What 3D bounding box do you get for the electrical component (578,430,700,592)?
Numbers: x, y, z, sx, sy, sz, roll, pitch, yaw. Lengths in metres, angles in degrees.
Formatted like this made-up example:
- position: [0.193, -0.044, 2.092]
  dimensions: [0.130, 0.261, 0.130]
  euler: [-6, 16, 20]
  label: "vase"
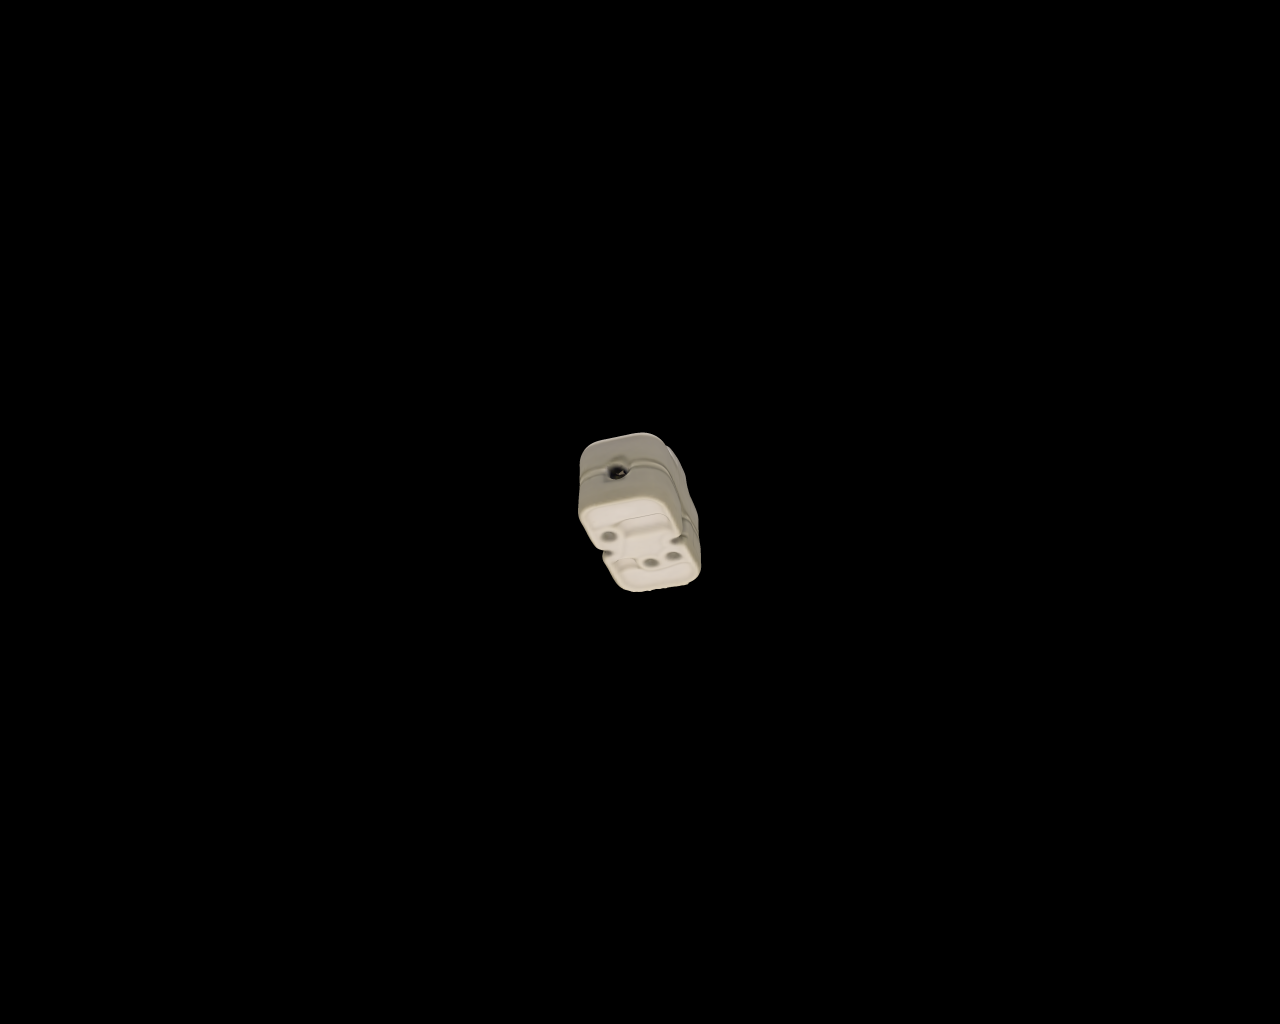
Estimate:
- position: [0.001, -0.003, 0.650]
  dimensions: [0.054, 0.059, 0.095]
  euler: [-11, -39, 14]
  label: "electrical component"
